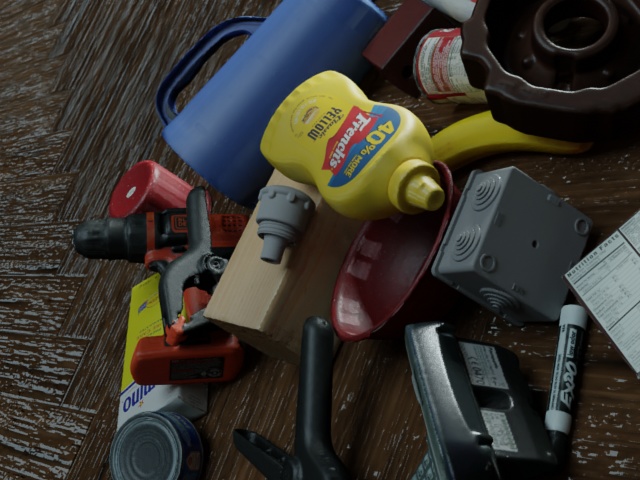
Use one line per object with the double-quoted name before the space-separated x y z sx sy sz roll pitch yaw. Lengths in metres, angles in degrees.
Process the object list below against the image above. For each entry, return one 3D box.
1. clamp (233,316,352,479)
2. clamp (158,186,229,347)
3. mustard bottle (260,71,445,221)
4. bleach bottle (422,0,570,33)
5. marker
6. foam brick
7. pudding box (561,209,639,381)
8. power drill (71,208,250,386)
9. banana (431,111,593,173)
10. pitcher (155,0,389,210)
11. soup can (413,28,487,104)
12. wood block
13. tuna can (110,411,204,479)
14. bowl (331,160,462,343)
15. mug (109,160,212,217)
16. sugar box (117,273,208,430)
"clamp" -0.016 0.188 0.840 0.165 0.036 0.210 -54 38 41
"clamp" -0.106 0.022 0.997 0.171 0.120 0.039 -50 -14 -40
"mustard bottle" 0.034 -0.067 0.845 0.096 0.058 0.192 -47 41 -5
"bleach bottle" 0.154 -0.250 0.997 0.102 0.068 0.251 -51 37 6
"marker" 0.165 0.102 0.726 0.020 0.020 0.121 -13 52 44
"foam brick" 0.089 -0.186 1.027 0.078 0.053 0.051 -51 35 8
"pudding box" 0.222 0.034 0.697 0.090 0.039 0.113 -44 34 15
"power drill" -0.148 0.048 1.034 0.057 0.184 0.187 98 167 -51
"banana" 0.140 -0.076 0.892 0.198 0.037 0.069 -20 63 41
"pitcher" -0.046 -0.161 1.089 0.243 0.149 0.145 -50 28 5
"soup can" 0.139 -0.151 0.925 0.102 0.068 0.068 10 69 52
"wood block" -0.006 0.001 0.953 0.091 0.090 0.206 6 66 52
"tuna can" -0.151 0.200 0.980 0.086 0.033 0.086 -7 76 28
"bowl" 0.075 0.019 0.851 0.162 0.055 0.162 -50 22 28
"mug" -0.190 -0.039 1.213 0.117 0.081 0.093 16 75 54
"sugar box" -0.155 0.109 1.081 0.093 0.048 0.176 -31 40 30
